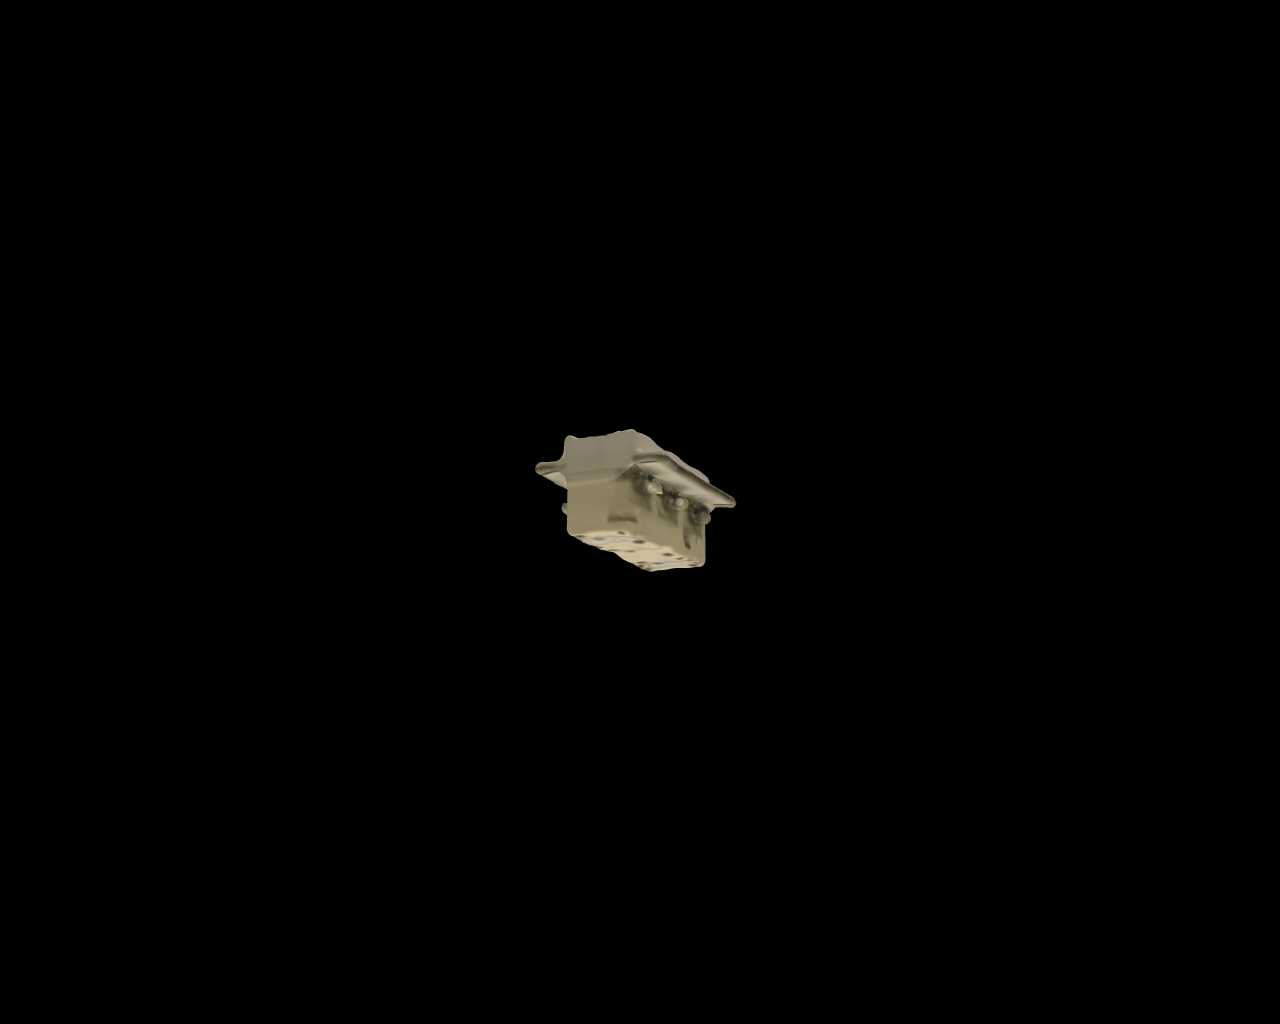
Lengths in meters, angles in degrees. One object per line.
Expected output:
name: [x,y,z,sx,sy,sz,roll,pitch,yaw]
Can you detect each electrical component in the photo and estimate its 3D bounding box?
electrical component: [0.001,-0.003,0.650,0.079,0.063,0.121,-6,-15,23]
